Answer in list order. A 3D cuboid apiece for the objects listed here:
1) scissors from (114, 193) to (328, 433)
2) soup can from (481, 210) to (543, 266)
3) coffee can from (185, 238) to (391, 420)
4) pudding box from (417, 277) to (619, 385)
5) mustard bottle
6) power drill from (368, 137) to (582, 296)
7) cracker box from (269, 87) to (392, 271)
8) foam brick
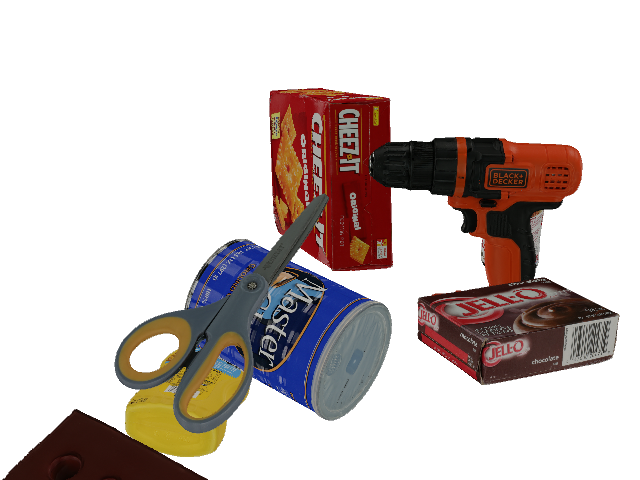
[{"bbox_3d":[-0.065,0.035,0.694,0.096,0.201,0.016,9,-40,11],"label":"scissors"},{"bbox_3d":[0.217,-0.020,1.202,0.068,0.102,0.068,-1,33,1],"label":"soup can"},{"bbox_3d":[-0.027,0.071,0.880,0.140,0.103,0.102,25,12,29],"label":"coffee can"},{"bbox_3d":[0.138,0.061,0.755,0.113,0.039,0.090,-6,18,-23],"label":"pudding box"},{"bbox_3d":[-0.125,0.151,1.111,0.096,0.058,0.191,9,22,10],"label":"mustard bottle"},{"bbox_3d":[0.132,-0.002,0.953,0.184,0.188,0.057,2,26,2],"label":"power drill"},{"bbox_3d":[0.006,-0.070,1.097,0.072,0.164,0.214,-5,12,-16],"label":"cracker box"},{"bbox_3d":[-0.084,0.117,0.436,0.078,0.051,0.052,21,45,25],"label":"foam brick"}]
